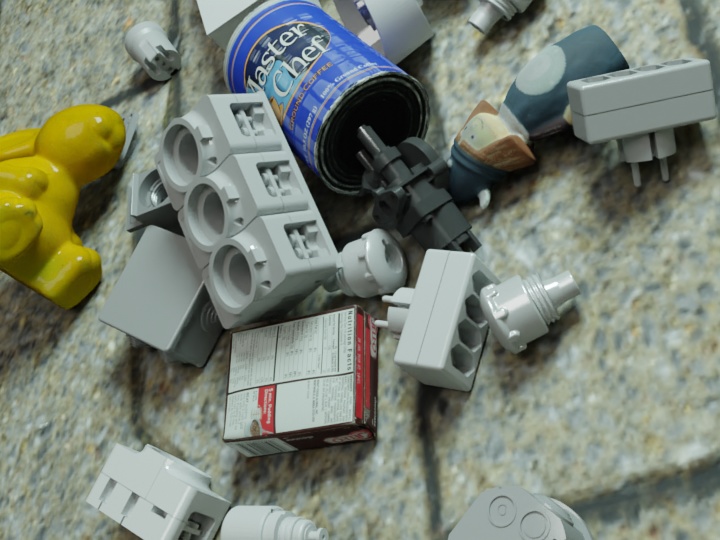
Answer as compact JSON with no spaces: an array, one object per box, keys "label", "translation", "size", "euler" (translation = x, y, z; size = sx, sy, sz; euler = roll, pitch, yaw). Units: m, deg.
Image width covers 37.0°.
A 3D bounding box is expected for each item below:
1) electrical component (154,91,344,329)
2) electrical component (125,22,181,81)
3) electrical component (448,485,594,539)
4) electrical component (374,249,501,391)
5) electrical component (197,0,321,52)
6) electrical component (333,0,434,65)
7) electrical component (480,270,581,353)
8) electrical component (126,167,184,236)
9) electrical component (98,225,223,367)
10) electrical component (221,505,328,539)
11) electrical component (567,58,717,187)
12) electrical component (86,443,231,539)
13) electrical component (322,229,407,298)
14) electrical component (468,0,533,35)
[{"label":"electrical component","translation":[-0.088,-0.044,0.790],"size":[0.089,0.062,0.150],"euler":[-39,70,43]},{"label":"electrical component","translation":[-0.194,-0.205,1.011],"size":[0.040,0.040,0.046],"euler":[-43,58,6]},{"label":"electrical component","translation":[0.094,0.168,0.631],"size":[0.080,0.051,0.080],"euler":[-14,60,26]},{"label":"electrical component","translation":[0.044,0.032,0.735],"size":[0.076,0.047,0.083],"euler":[6,70,34]},{"label":"electrical component","translation":[-0.099,-0.266,0.968],"size":[0.089,0.062,0.150],"euler":[-31,54,16]},{"label":"electrical component","translation":[0.013,-0.210,0.850],"size":[0.064,0.099,0.099],"euler":[-32,53,7]},{"label":"electrical component","translation":[0.112,0.022,0.700],"size":[0.062,0.048,0.048],"euler":[-28,54,9]},{"label":"electrical component","translation":[-0.152,-0.056,0.892],"size":[0.081,0.064,0.042],"euler":[-18,59,24]},{"label":"electrical component","translation":[-0.147,0.022,0.859],"size":[0.100,0.048,0.099],"euler":[19,78,37]},{"label":"electrical component","translation":[-0.058,0.180,0.727],"size":[0.078,0.040,0.040],"euler":[-7,63,29]},{"label":"electrical component","translation":[0.186,-0.093,0.703],"size":[0.083,0.047,0.075],"euler":[-12,103,2]},{"label":"electrical component","translation":[-0.145,0.164,0.783],"size":[0.089,0.050,0.055],"euler":[19,78,37]},{"label":"electrical component","translation":[0.000,0.000,0.782],"size":[0.062,0.048,0.048],"euler":[-19,57,34]},{"label":"electrical component","translation":[0.108,-0.210,0.822],"size":[0.062,0.048,0.048],"euler":[-53,51,7]}]
